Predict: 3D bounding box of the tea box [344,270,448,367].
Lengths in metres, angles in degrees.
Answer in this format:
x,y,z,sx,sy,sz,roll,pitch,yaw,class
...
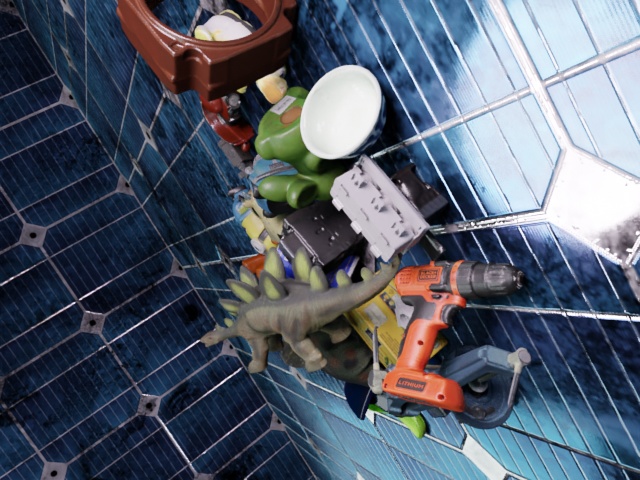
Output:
x,y,z,sx,sy,sz,roll,pitch,yaw,class
0.123,0.144,0.922,0.170,0.098,0.068,52,158,14,tea box

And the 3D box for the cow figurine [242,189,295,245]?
x,y,z,sx,sy,sz,roll,pitch,yaw,class
-0.088,-0.047,1.109,0.195,0.085,0.127,38,158,43,cow figurine

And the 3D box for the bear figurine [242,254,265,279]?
x,y,z,sx,sy,sz,roll,pitch,yaw,class
-0.081,0.115,1.266,0.120,0.132,0.195,22,134,56,bear figurine

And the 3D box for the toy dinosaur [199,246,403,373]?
x,y,z,sx,sy,sz,roll,pitch,yaw,class
-0.042,0.112,0.875,0.472,0.105,0.198,-19,114,33,toy dinosaur

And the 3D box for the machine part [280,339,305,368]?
x,y,z,sx,sy,sz,roll,pitch,yaw,class
-0.030,0.222,1.187,0.079,0.079,0.243,54,-168,5,machine part

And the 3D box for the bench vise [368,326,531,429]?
x,y,z,sx,sy,sz,roll,pitch,yaw,class
0.192,0.193,0.754,0.224,0.129,0.240,23,147,-8,bench vise

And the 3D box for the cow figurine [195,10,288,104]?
x,y,z,sx,sy,sz,roll,pitch,yaw,class
-0.107,-0.282,0.830,0.167,0.098,0.068,36,151,0,cow figurine

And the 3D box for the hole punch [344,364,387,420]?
x,y,z,sx,sy,sz,roll,pitch,yaw,class
0.098,0.305,1.147,0.116,0.092,0.142,32,117,40,hole punch

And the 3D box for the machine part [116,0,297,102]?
x,y,z,sx,sy,sz,roll,pitch,yaw,class
-0.148,-0.302,0.718,0.201,0.201,0.087,52,155,10,machine part

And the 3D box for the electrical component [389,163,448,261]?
x,y,z,sx,sy,sz,roll,pitch,yaw,class
0.134,-0.034,0.714,0.119,0.048,0.074,49,157,16,electrical component

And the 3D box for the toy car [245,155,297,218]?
x,y,z,sx,sy,sz,roll,pitch,yaw,class
-0.076,-0.114,0.988,0.161,0.109,0.103,81,171,-68,toy car

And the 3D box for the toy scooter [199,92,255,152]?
x,y,z,sx,sy,sz,roll,pitch,yaw,class
-0.178,-0.243,1.033,0.135,0.075,0.183,51,161,15,toy scooter

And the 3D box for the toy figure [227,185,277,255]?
x,y,z,sx,sy,sz,roll,pitch,yaw,class
-0.140,-0.048,1.219,0.089,0.082,0.180,-41,70,26,toy figure

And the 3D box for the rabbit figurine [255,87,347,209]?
x,y,z,sx,sy,sz,roll,pitch,yaw,class
-0.012,-0.115,0.802,0.121,0.159,0.170,19,154,43,rabbit figurine

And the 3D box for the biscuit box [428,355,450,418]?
x,y,z,sx,sy,sz,roll,pitch,yaw,class
0.172,0.221,0.976,0.203,0.059,0.062,52,158,9,biscuit box

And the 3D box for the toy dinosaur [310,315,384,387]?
x,y,z,sx,sy,sz,roll,pitch,yaw,class
0.032,0.192,1.051,0.405,0.192,0.131,50,159,18,toy dinosaur

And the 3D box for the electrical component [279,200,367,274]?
x,y,z,sx,sy,sz,roll,pitch,yaw,class
-0.002,-0.003,0.925,0.115,0.134,0.058,47,155,19,electrical component

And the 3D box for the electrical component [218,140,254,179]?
x,y,z,sx,sy,sz,roll,pitch,yaw,class
-0.176,-0.175,1.137,0.102,0.045,0.078,53,-157,-6,electrical component
